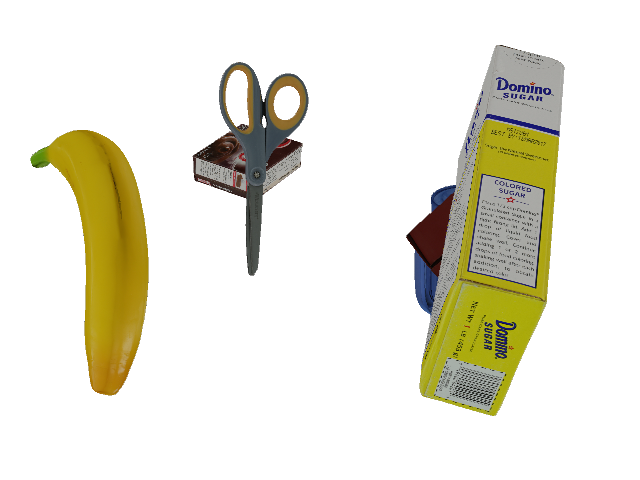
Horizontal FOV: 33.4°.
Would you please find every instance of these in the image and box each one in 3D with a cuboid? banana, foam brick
[{"bbox_3d":[-0.130,-0.004,0.634,0.037,0.198,0.070,9,-48,-35],"label":"banana"},{"bbox_3d":[0.109,0.014,0.759,0.078,0.051,0.053,44,8,-31],"label":"foam brick"}]

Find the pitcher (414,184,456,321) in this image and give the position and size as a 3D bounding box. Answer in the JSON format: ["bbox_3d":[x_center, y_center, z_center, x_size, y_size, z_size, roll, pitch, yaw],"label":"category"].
[{"bbox_3d":[0.201,0.054,1.444,0.149,0.243,0.145,4,21,6],"label":"pitcher"}]

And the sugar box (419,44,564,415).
[{"bbox_3d":[0.090,-0.010,0.544,0.048,0.176,0.093,16,-42,4],"label":"sugar box"}]

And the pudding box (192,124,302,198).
[{"bbox_3d":[-0.087,-0.096,1.294,0.090,0.039,0.113,19,37,23],"label":"pudding box"}]

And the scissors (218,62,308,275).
[{"bbox_3d":[-0.046,-0.075,1.030,0.096,0.202,0.016,-14,6,-15],"label":"scissors"}]
